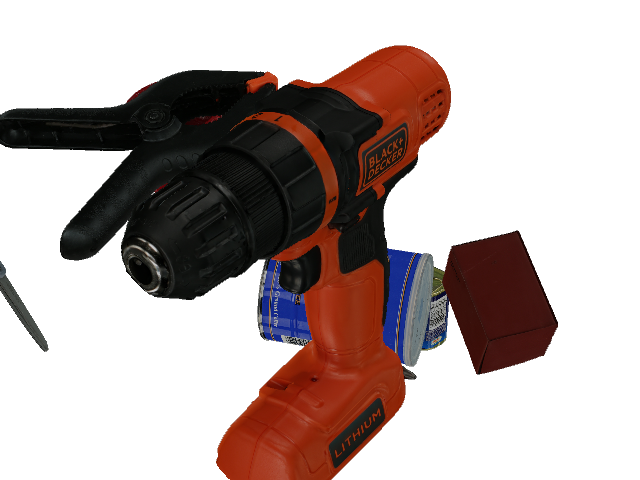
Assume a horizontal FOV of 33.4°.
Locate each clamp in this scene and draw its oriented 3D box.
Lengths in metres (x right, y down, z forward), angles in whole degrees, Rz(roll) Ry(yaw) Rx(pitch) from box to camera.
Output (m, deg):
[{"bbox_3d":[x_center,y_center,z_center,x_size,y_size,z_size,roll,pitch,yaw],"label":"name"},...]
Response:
[{"bbox_3d":[-0.108,-0.065,0.638,0.171,0.120,0.039,-31,-27,-27],"label":"clamp"}]

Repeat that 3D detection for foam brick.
[{"bbox_3d":[0.122,0.042,0.734,0.051,0.078,0.053,-12,-30,-9],"label":"foam brick"}]

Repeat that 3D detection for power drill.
[{"bbox_3d":[-0.009,0.025,0.461,0.057,0.188,0.184,26,41,28],"label":"power drill"}]

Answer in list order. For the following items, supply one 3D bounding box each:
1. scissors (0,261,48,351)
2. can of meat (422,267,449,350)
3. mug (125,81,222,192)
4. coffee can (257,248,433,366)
[{"bbox_3d":[-0.325,0.013,1.073,0.016,0.201,0.096,-25,27,23],"label":"scissors"},{"bbox_3d":[0.105,0.072,1.257,0.102,0.084,0.057,26,38,37],"label":"can of meat"},{"bbox_3d":[-0.127,-0.101,1.011,0.093,0.081,0.117,15,47,20],"label":"mug"},{"bbox_3d":[0.025,0.052,0.971,0.140,0.103,0.102,9,2,13],"label":"coffee can"}]
